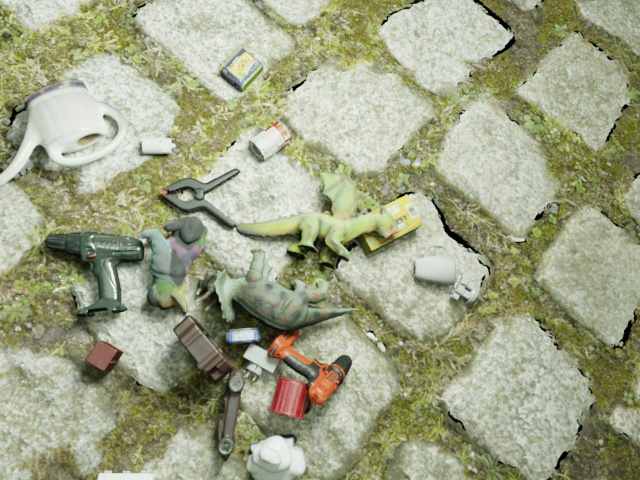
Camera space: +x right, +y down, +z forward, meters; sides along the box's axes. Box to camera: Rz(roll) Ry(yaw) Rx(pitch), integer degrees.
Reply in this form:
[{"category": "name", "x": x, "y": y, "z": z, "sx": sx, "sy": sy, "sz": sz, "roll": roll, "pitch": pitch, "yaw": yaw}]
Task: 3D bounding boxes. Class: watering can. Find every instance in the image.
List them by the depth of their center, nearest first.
[{"category": "watering can", "x": -0.671, "y": -0.276, "z": 1.291, "sx": 0.351, "sy": 0.226, "sz": 0.102, "roll": -26, "pitch": -8, "yaw": -25}]

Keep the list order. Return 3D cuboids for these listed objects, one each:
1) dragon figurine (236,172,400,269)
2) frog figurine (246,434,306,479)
[{"category": "dragon figurine", "x": 0.004, "y": -0.068, "z": 1.350, "sx": 0.411, "sy": 0.246, "sz": 0.120, "roll": 19, "pitch": -18, "yaw": 10}, {"category": "frog figurine", "x": -0.097, "y": 0.507, "z": 1.171, "sx": 0.137, "sy": 0.124, "sz": 0.158, "roll": 12, "pitch": -13, "yaw": -7}]
